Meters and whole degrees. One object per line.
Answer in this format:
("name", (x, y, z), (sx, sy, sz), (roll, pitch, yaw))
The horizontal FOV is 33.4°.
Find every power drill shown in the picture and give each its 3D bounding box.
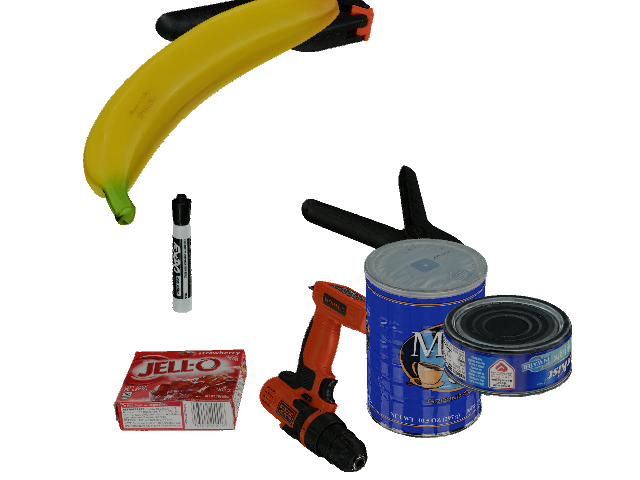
("power drill", (0.015, 0.155, 1.246), (0.057, 0.188, 0.185), (15, 10, -43))

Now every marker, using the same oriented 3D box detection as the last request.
("marker", (-0.135, 0.012, 1.035), (0.020, 0.121, 0.020), (2, 23, -1))

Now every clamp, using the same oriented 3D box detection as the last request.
("clamp", (-0.042, -0.202, 0.870), (0.171, 0.120, 0.039), (7, -27, -6))
("clamp", (0.089, 0.002, 1.159), (0.164, 0.036, 0.210), (-15, 51, -31))

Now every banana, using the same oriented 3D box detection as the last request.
("banana", (-0.069, -0.082, 0.588), (0.070, 0.197, 0.037), (28, -30, 20))

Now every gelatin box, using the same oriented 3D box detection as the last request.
("gelatin box", (-0.104, 0.112, 0.810), (0.089, 0.030, 0.073), (-1, 24, 5))

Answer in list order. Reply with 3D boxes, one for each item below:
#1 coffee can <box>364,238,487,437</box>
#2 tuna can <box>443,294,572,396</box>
("coffee can", (0.090, 0.082, 0.918), (0.103, 0.140, 0.103), (-2, 24, 1))
("tuna can", (0.124, 0.068, 0.711), (0.086, 0.034, 0.086), (-3, 22, 1))
